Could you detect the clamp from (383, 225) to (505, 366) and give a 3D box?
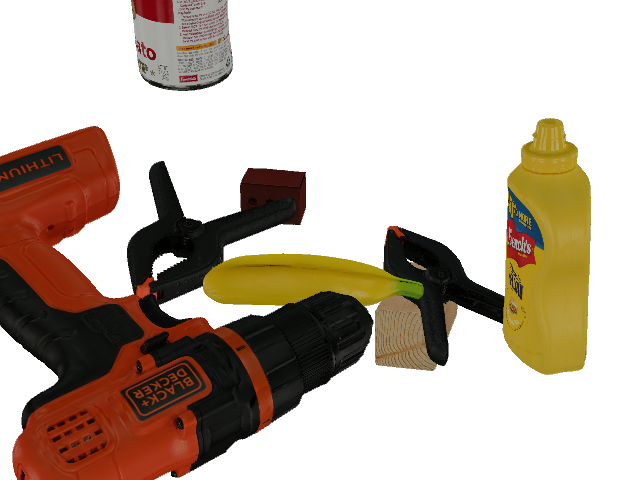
[{"bbox_3d":[0.124,0.045,1.023,0.120,0.039,0.171,-5,44,-27],"label":"clamp"}]

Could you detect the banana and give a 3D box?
[{"bbox_3d":[-0.025,0.034,0.796,0.198,0.037,0.069,1,-22,34],"label":"banana"}]

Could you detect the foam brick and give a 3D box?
[{"bbox_3d":[-0.059,-0.056,1.342,0.078,0.053,0.051,4,28,8],"label":"foam brick"}]

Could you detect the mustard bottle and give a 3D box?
[{"bbox_3d":[0.173,0.000,0.816,0.058,0.192,0.096,-7,26,-6],"label":"mustard bottle"}]

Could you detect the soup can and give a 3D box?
[{"bbox_3d":[-0.094,-0.161,0.720,0.068,0.102,0.068,0,37,0],"label":"soup can"}]

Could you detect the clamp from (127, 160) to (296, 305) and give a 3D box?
[{"bbox_3d":[-0.140,-0.008,1.068,0.165,0.036,0.209,20,40,17],"label":"clamp"}]

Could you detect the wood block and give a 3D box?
[{"bbox_3d":[0.148,0.110,1.609,0.091,0.090,0.205,4,20,15],"label":"wood block"}]

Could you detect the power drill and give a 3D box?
[{"bbox_3d":[-0.091,0.026,0.521,0.184,0.057,0.188,-24,56,-31],"label":"power drill"}]
